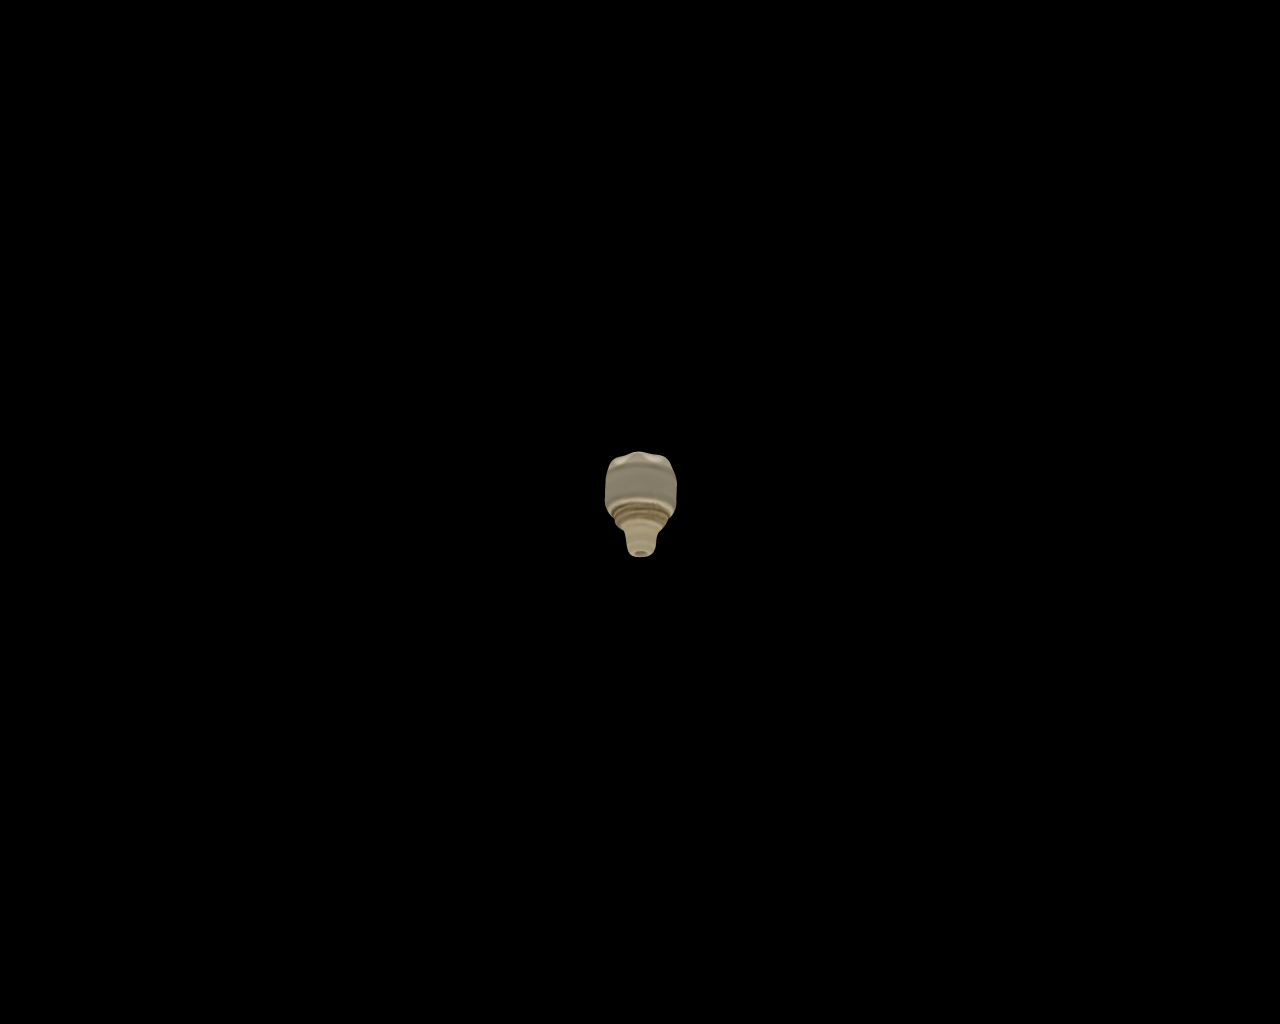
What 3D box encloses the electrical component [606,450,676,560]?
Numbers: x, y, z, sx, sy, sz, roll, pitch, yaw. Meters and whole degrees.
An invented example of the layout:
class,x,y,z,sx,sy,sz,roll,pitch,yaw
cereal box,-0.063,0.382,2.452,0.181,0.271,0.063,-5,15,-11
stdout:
class,x,y,z,sx,sy,sz,roll,pitch,yaw
electrical component,0.001,-0.003,0.650,0.043,0.062,0.043,0,-22,0
